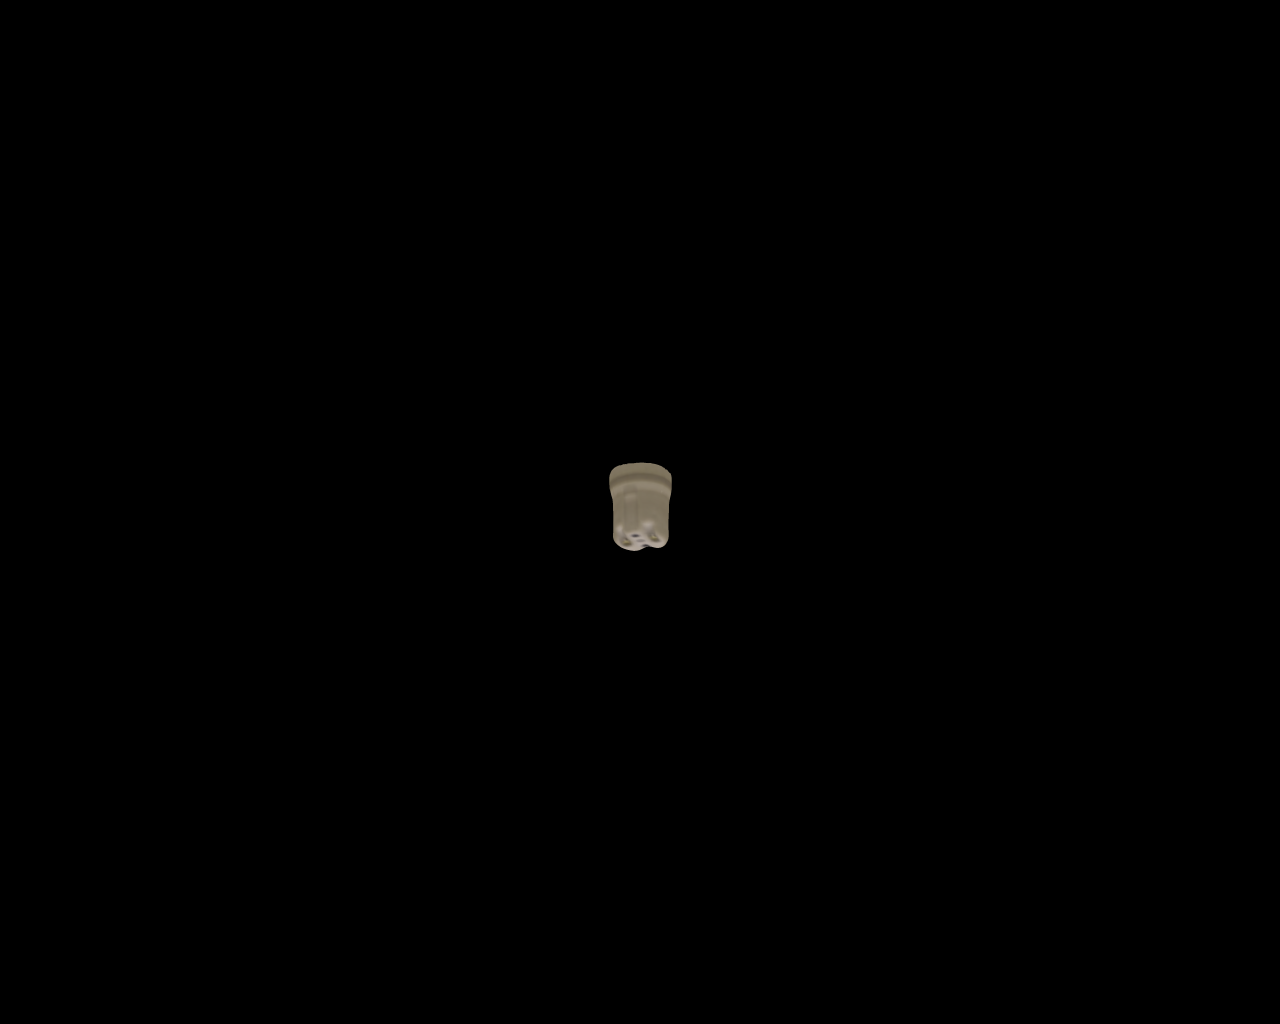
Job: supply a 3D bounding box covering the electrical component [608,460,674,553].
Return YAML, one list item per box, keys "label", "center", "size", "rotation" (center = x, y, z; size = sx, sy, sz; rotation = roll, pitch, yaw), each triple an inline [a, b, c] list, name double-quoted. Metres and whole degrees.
- label: "electrical component"
  center: [0.001, -0.003, 0.650]
  size: [0.040, 0.046, 0.040]
  rotation: [0, -22, 0]
